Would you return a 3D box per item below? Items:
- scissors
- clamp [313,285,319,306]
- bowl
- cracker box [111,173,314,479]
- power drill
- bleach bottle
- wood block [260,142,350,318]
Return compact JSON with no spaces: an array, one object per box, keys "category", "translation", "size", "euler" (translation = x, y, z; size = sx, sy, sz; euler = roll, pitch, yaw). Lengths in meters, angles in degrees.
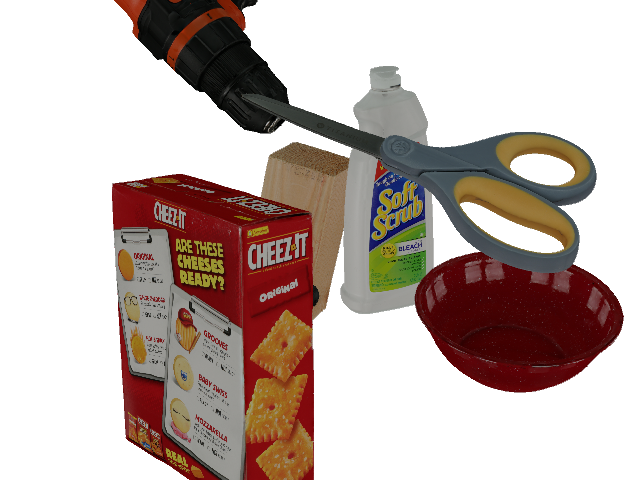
[{"category":"scissors","translation":[0.061,-0.053,0.575],"size":[0.202,0.016,0.096],"euler":[36,58,25]},{"category":"clamp","translation":[-0.094,0.056,1.050],"size":[0.120,0.039,0.171],"euler":[18,22,33]},{"category":"bowl","translation":[0.154,0.071,0.848],"size":[0.162,0.055,0.162],"euler":[0,31,0]},{"category":"cracker box","translation":[-0.078,0.070,0.784],"size":[0.071,0.214,0.164],"euler":[-13,21,-39]},{"category":"power drill","translation":[-0.042,-0.174,0.739],"size":[0.187,0.184,0.057],"euler":[-36,-11,-34]},{"category":"bleach bottle","translation":[0.065,-0.054,1.111],"size":[0.102,0.251,0.068],"euler":[-11,22,-15]},{"category":"wood block","translation":[-0.028,-0.007,1.336],"size":[0.090,0.206,0.090],"euler":[19,23,15]}]
